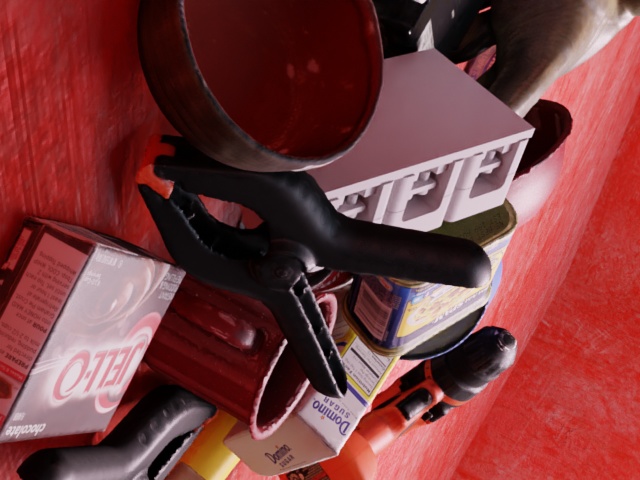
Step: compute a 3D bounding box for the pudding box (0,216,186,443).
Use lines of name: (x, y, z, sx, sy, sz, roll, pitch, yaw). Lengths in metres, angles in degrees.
pudding box: (-0.110, 0.041, 0.475, 0.090, 0.039, 0.113, -64, 164, -1)

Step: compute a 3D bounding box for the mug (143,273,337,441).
mug: (-0.050, 0.052, 0.601, 0.093, 0.081, 0.117, -62, 163, -5)

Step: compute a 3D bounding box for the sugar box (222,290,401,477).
sugar box: (0.015, 0.079, 0.727, 0.094, 0.048, 0.176, -31, -161, 50)

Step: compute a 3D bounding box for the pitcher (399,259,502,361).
pitcher: (0.103, 0.018, 0.943, 0.242, 0.149, 0.145, -5, 79, -75)

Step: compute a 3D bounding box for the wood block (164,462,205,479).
wood block: (-0.114, 0.234, 0.575, 0.205, 0.090, 0.091, -46, 171, -43)

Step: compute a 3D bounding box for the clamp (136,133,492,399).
clamp: (-0.018, 0.013, 0.514, 0.120, 0.171, 0.039, -55, -164, 28)

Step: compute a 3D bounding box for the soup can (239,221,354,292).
soup can: (-0.005, 0.001, 0.691, 0.068, 0.068, 0.102, -65, 164, 4)

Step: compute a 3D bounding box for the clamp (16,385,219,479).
clamp: (-0.124, 0.145, 0.595, 0.165, 0.036, 0.209, -61, 169, 22)

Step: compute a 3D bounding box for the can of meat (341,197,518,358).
can of meat: (0.068, 0.015, 0.663, 0.102, 0.057, 0.084, -28, 154, -24)

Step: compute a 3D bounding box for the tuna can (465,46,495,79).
tuna can: (0.162, -0.152, 1.030, 0.086, 0.034, 0.086, -54, 161, -29)

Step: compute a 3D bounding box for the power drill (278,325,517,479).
power drill: (0.065, 0.150, 0.889, 0.187, 0.057, 0.185, -28, 168, -42)

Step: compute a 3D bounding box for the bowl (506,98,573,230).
bowl: (0.111, -0.042, 0.773, 0.161, 0.162, 0.055, -48, 123, -43)

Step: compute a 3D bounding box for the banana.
banana: (-0.069, 0.161, 0.742, 0.197, 0.069, 0.037, -45, -171, -17)

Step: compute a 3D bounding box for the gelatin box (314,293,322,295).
gelatin box: (-0.027, 0.080, 0.806, 0.073, 0.030, 0.089, -33, 146, -61)
